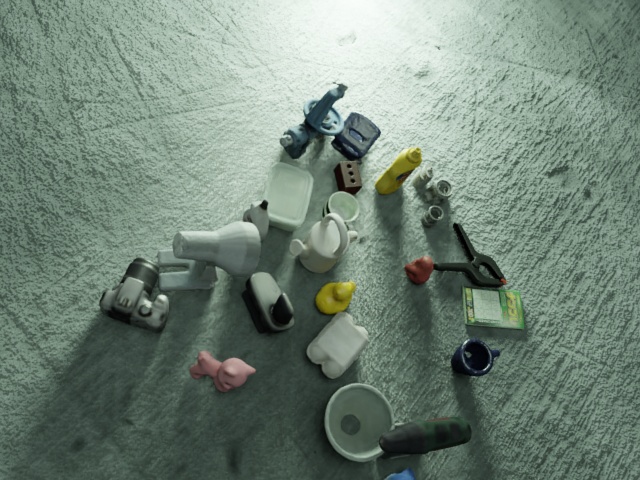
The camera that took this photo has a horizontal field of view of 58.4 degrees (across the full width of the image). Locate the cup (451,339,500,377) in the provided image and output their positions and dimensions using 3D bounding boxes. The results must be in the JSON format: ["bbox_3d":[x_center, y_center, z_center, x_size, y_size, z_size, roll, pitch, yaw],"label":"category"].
[{"bbox_3d":[0.379,0.297,1.426,0.118,0.095,0.091,-7,71,-21],"label":"cup"}]

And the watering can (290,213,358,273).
[{"bbox_3d":[0.013,0.007,1.368,0.173,0.194,0.101,-38,84,-27],"label":"watering can"}]

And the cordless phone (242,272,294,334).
[{"bbox_3d":[-0.103,0.129,1.285,0.094,0.185,0.147,-25,78,-25],"label":"cordless phone"}]

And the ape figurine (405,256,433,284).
[{"bbox_3d":[0.264,0.069,1.482,0.078,0.092,0.076,4,68,-17],"label":"ape figurine"}]

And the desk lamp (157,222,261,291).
[{"bbox_3d":[-0.247,0.037,1.259,0.204,0.213,0.118,-3,70,-19],"label":"desk lamp"}]

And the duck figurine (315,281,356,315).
[{"bbox_3d":[0.043,0.133,1.387,0.105,0.086,0.077,-27,79,-25],"label":"duck figurine"}]

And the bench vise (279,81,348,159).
[{"bbox_3d":[-0.003,-0.303,1.473,0.121,0.219,0.208,34,63,-2],"label":"bench vise"}]

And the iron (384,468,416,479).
[{"bbox_3d":[0.141,0.598,1.200,0.259,0.141,0.118,-31,81,-26],"label":"iron"}]

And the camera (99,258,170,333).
[{"bbox_3d":[-0.386,0.113,1.245,0.143,0.100,0.137,22,64,-9],"label":"camera"}]

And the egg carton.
[{"bbox_3d":[0.044,0.248,1.350,0.107,0.069,0.150,43,62,2],"label":"egg carton"}]

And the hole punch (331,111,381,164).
[{"bbox_3d":[0.100,-0.281,1.571,0.108,0.091,0.101,37,62,-1],"label":"hole punch"}]

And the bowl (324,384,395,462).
[{"bbox_3d":[0.080,0.413,1.292,0.168,0.074,0.167,7,67,-16],"label":"bowl"}]

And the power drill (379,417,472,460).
[{"bbox_3d":[0.202,0.434,1.249,0.230,0.208,0.075,-4,70,-19],"label":"power drill"}]

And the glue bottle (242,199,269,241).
[{"bbox_3d":[-0.145,-0.056,1.353,0.037,0.173,0.078,-22,77,-24],"label":"glue bottle"}]

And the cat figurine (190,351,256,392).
[{"bbox_3d":[-0.208,0.279,1.227,0.128,0.117,0.067,26,63,-6],"label":"cat figurine"}]
